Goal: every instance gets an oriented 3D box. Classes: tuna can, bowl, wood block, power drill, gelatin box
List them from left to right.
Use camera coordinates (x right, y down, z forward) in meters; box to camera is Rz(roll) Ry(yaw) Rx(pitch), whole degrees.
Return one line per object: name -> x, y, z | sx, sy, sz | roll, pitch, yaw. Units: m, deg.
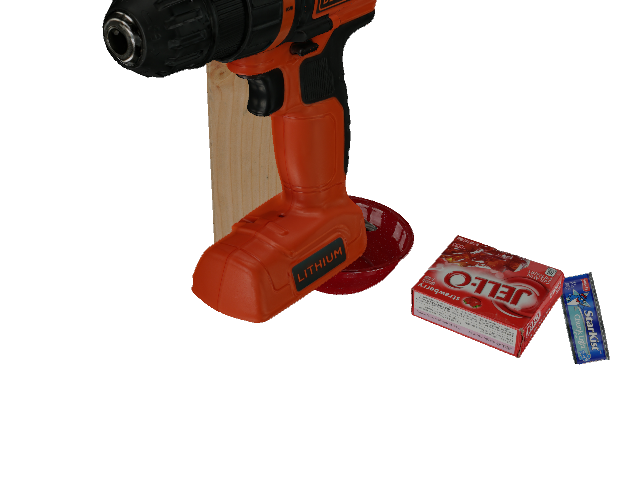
power drill -> -0.027, -0.056, 0.520 | 0.057, 0.188, 0.184 | 25, 38, 31
wood block -> -0.038, -0.091, 0.841 | 0.091, 0.206, 0.090 | 4, 44, 1
bowl -> 0.019, 0.011, 1.169 | 0.162, 0.055, 0.162 | 3, 33, -2
gelatin box -> 0.121, 0.038, 0.775 | 0.089, 0.030, 0.073 | 20, 44, 26
tuna can -> 0.253, 0.075, 1.027 | 0.034, 0.086, 0.086 | -12, -3, 12
